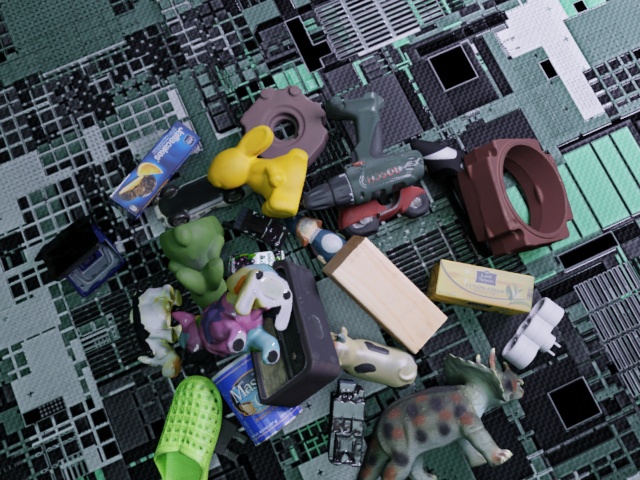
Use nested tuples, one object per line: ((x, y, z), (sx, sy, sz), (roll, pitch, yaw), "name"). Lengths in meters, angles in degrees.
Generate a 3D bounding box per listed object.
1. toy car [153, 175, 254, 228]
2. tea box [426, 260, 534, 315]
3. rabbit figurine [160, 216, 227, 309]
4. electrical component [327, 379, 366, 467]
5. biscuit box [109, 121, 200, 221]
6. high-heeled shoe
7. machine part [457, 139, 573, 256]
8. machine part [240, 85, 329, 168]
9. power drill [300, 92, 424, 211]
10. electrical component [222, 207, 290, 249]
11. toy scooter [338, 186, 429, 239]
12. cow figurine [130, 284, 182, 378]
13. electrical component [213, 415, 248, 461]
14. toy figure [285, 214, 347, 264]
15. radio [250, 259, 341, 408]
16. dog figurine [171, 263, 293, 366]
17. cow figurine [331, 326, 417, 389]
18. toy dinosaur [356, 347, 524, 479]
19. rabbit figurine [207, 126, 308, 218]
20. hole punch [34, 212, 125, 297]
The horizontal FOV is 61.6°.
((-0.226, -0.086, 1.042), (0.202, 0.056, 0.073), (-24, 74, 0), "toy car")
((0.290, 0.089, 0.985), (0.170, 0.098, 0.068), (11, 79, 4), "tea box")
((-0.212, 0.048, 0.984), (0.121, 0.159, 0.170), (-22, 96, -13), "rabbit figurine")
((0.045, 0.313, 0.938), (0.058, 0.115, 0.134), (5, 80, -2), "electrical component")
((-0.314, -0.133, 1.028), (0.059, 0.063, 0.202), (38, 72, -11), "biscuit box")
((0.251, -0.075, 1.008), (0.249, 0.086, 0.145), (30, 63, -11), "high-heeled shoe")
((0.358, -0.079, 0.974), (0.201, 0.087, 0.201), (-8, 77, -34), "machine part")
((-0.071, -0.217, 1.065), (0.179, 0.056, 0.179), (0, 81, 1), "machine part")
((0.063, -0.164, 0.984), (0.232, 0.086, 0.207), (-10, 64, -2), "power drill")
((-0.126, -0.027, 1.020), (0.119, 0.074, 0.047), (21, 82, 34), "electrical component")
((0.107, -0.084, 1.030), (0.184, 0.075, 0.135), (-21, 80, -6), "toy scooter")
((-0.304, 0.171, 0.991), (0.098, 0.068, 0.167), (-7, 76, 5), "cow figurine")
((-0.182, 0.356, 0.979), (0.094, 0.021, 0.063), (30, 82, 6), "electrical component")
((-0.001, -0.004, 1.027), (0.154, 0.057, 0.064), (36, 43, 8), "toy figure")
((-0.056, 0.155, 0.923), (0.131, 0.073, 0.230), (-38, 51, 26), "radio")
((-0.161, 0.126, 0.911), (0.219, 0.108, 0.191), (2, 74, 47), "dog figurine")
((0.076, 0.211, 0.950), (0.195, 0.127, 0.085), (16, 77, 1), "cow figurine")
((0.183, 0.328, 0.938), (0.405, 0.131, 0.192), (-24, 68, 1), "toy dinosaur")
((-0.113, -0.124, 0.969), (0.173, 0.122, 0.162), (10, 98, -4), "rabbit figurine")
((-0.449, 0.031, 1.019), (0.142, 0.092, 0.116), (-43, 52, -4), "hole punch")
